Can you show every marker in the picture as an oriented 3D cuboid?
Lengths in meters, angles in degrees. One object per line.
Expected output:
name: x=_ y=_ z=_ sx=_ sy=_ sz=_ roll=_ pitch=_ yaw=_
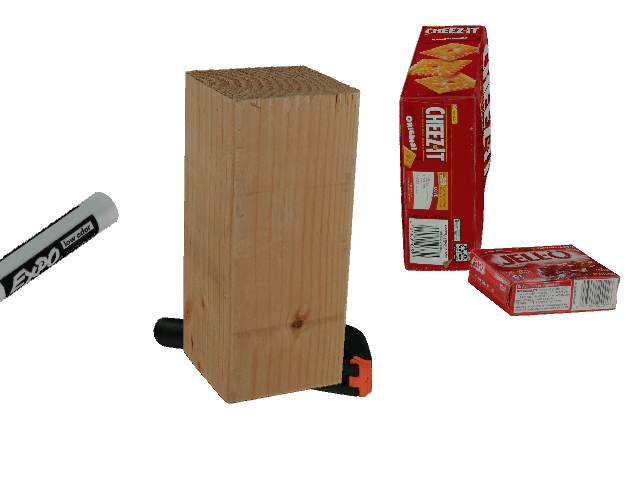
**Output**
marker: x=-0.150 y=0.013 z=0.535 sx=0.020 sy=0.020 sz=0.120 roll=0 pitch=31 yaw=43

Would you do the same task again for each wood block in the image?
wood block: x=-0.037 y=-0.007 z=0.722 sx=0.090 sy=0.206 sz=0.090 roll=-7 pitch=22 yaw=-25

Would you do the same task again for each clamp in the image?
clamp: x=-0.020 y=0.083 z=0.920 sx=0.164 sy=0.036 sz=0.210 roll=-19 pitch=24 yaw=-41

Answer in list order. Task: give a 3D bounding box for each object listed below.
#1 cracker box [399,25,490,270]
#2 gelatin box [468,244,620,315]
cracker box: x=0.119 y=-0.092 z=0.987 sx=0.072 sy=0.164 sz=0.213 roll=1 pitch=27 yaw=11
gelatin box: x=0.165 y=0.028 z=0.794 sx=0.089 sy=0.030 sz=0.073 roll=-2 pitch=18 yaw=-15
